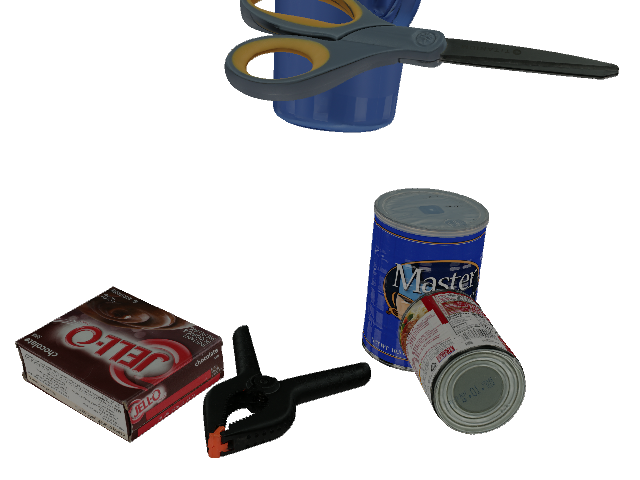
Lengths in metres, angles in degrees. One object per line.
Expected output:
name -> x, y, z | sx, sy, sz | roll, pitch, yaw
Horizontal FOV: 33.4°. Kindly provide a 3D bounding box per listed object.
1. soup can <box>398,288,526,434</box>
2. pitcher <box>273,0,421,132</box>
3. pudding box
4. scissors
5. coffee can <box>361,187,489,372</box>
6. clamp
soup can -> 0.100, 0.084, 0.763 | 0.068, 0.068, 0.102 | 0, 20, -9
pitcher -> 0.027, -0.216, 0.895 | 0.145, 0.243, 0.149 | 8, 18, 11
pudding box -> -0.136, 0.081, 0.726 | 0.114, 0.039, 0.089 | 19, 34, 34
scissors -> 0.038, -0.088, 0.541 | 0.202, 0.096, 0.016 | 22, -34, 21
coffee can -> 0.094, 0.035, 0.976 | 0.103, 0.140, 0.103 | 3, 23, -2
clamp -> -0.048, 0.159, 1.097 | 0.165, 0.036, 0.209 | 11, 27, 16
